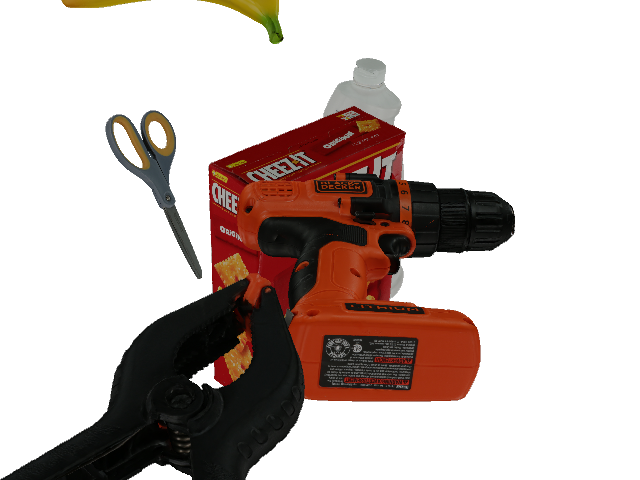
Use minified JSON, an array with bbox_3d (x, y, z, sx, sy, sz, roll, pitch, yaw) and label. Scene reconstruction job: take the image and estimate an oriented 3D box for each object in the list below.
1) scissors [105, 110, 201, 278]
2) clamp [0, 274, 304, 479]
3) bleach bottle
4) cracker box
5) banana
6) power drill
[{"bbox_3d":[-0.168,-0.062,1.205,0.016,0.201,0.096,-20,20,44],"label":"scissors"},{"bbox_3d":[-0.047,0.081,0.418,0.120,0.039,0.171,24,49,17],"label":"clamp"},{"bbox_3d":[0.047,-0.063,1.095,0.103,0.251,0.068,15,34,15],"label":"bleach bottle"},{"bbox_3d":[-0.010,0.015,0.896,0.072,0.214,0.163,30,42,35],"label":"cracker box"},{"bbox_3d":[-0.114,-0.206,0.870,0.198,0.069,0.037,11,-41,16],"label":"banana"},{"bbox_3d":[0.042,0.020,0.644,0.184,0.057,0.187,0,29,-4],"label":"power drill"}]
